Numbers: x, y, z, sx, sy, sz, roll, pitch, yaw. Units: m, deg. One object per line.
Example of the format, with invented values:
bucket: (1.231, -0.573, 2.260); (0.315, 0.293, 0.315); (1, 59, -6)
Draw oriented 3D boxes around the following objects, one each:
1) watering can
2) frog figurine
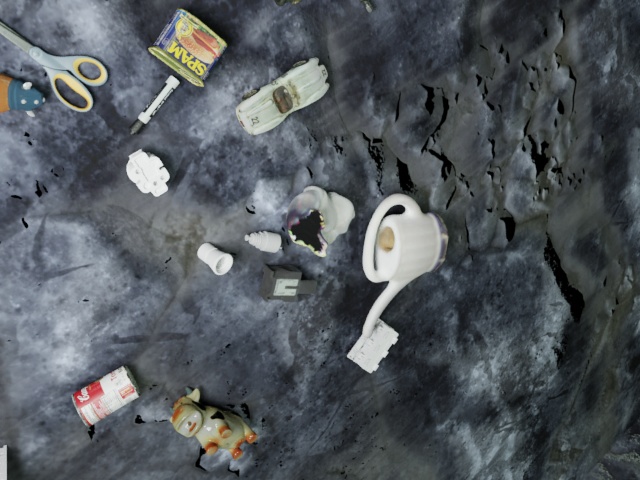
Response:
watering can: (0.191, 0.056, 1.222); (0.225, 0.105, 0.343); (-6, 109, -31)
frog figurine: (0.003, -0.055, 1.089); (0.163, 0.122, 0.135); (-53, 126, -50)
